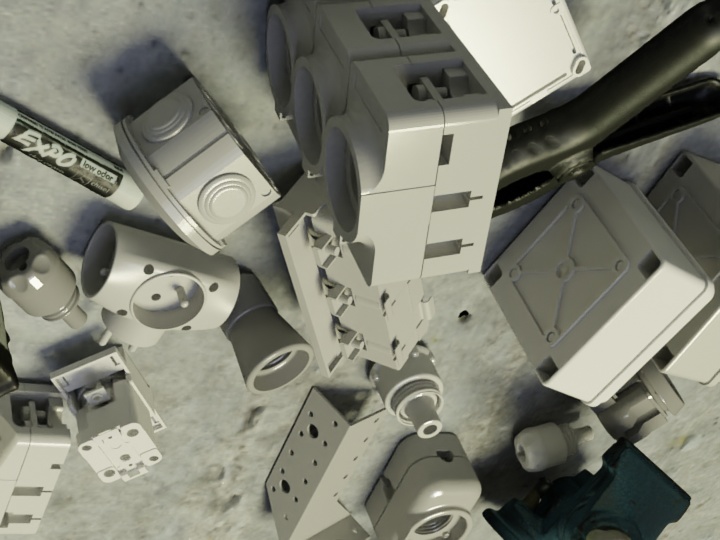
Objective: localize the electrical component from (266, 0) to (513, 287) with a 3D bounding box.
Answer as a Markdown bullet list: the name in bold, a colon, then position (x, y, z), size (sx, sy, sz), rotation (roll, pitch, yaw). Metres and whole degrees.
- **electrical component**: position (0.005, -0.075, 0.501), size (0.062, 0.150, 0.089), rotation (-9, 133, -17)

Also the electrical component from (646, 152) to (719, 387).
- **electrical component**: position (0.220, -0.001, 0.695), size (0.056, 0.108, 0.108), rotation (14, 124, -30)

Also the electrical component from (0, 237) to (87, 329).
- **electrical component**: position (-0.170, 0.011, 0.588), size (0.035, 0.035, 0.061), rotation (-28, 138, 3)

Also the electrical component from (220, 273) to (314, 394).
- **electrical component**: position (-0.062, 0.034, 0.634), size (0.044, 0.065, 0.044), rotation (-26, 151, -16)

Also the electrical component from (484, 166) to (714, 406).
- **electrical component**: position (0.145, 0.008, 0.670), size (0.056, 0.108, 0.108), rotation (22, 119, -34)

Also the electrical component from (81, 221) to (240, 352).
- **electrical component**: position (-0.120, 0.017, 0.607), size (0.077, 0.044, 0.079), rotation (17, 122, -35)

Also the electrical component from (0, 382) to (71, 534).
- **electrical component**: position (-0.217, 0.114, 0.651), size (0.056, 0.050, 0.089), rotation (8, 127, -30)

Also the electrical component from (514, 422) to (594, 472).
- **electrical component**: position (0.155, 0.136, 0.846), size (0.061, 0.035, 0.035), rotation (-14, 135, -15)

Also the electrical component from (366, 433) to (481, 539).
- **electrical component**: position (0.049, 0.178, 0.821), size (0.054, 0.059, 0.095), rotation (5, 128, -27)

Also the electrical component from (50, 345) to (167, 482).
- **electrical component**: position (-0.148, 0.088, 0.648), size (0.042, 0.063, 0.081), rotation (-24, 136, -3)

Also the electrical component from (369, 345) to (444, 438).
- **electrical component**: position (0.037, 0.085, 0.726), size (0.048, 0.062, 0.048), rotation (-12, 134, -13)

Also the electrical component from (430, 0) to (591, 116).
- **electrical component**: position (0.064, -0.133, 0.542), size (0.062, 0.061, 0.096), rotation (-31, 128, 4)

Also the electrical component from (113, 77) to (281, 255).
- **electrical component**: position (-0.081, -0.052, 0.536), size (0.051, 0.080, 0.080), rotation (-36, 135, 3)

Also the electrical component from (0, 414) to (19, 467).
- **electrical component**: position (-0.291, 0.110, 0.574), size (0.186, 0.060, 0.105), rotation (-34, 104, 9)

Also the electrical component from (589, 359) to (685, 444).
- **electrical component**: position (0.207, 0.094, 0.815), size (0.057, 0.058, 0.078), rotation (-34, 135, 13)

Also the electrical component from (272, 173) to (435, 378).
- **electrical component**: position (0.000, 0.000, 0.622), size (0.078, 0.063, 0.121), rotation (-53, 147, -32)
